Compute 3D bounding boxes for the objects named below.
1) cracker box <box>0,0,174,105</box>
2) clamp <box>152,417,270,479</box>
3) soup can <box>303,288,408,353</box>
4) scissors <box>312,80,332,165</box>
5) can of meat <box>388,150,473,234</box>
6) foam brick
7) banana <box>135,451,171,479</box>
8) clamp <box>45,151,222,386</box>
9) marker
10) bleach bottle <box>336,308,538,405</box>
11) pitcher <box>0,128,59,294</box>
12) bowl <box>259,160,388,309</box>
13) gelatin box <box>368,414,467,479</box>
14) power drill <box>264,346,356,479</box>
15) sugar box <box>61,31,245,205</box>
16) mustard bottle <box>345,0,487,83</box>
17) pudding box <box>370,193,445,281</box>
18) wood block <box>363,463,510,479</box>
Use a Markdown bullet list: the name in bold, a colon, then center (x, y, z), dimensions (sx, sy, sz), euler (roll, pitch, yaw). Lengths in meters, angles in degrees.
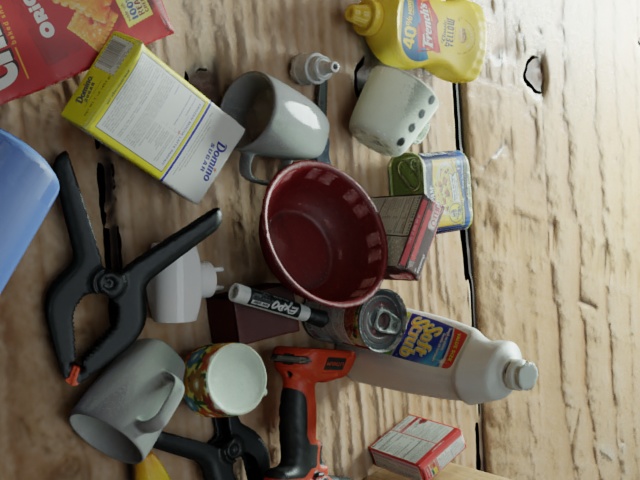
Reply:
- **cracker box**: center (-0.254, -0.221, 0.939), dimensions (0.213, 0.072, 0.164), euler (-31, 110, -32)
- **clamp**: center (-0.107, 0.216, 1.092), dimensions (0.120, 0.039, 0.171), euler (-36, 109, -31)
- **soup can**: center (0.036, 0.083, 1.156), dimensions (0.068, 0.102, 0.068), euler (-2, 93, -38)
- **scissors**: center (0.013, -0.092, 1.186), dimensions (0.096, 0.016, 0.202), euler (21, 79, -38)
- **can of meat**: center (0.131, -0.055, 1.253), dimensions (0.083, 0.058, 0.102), euler (-9, 97, -39)
- **foam brick**: center (-0.069, 0.076, 1.107), dimensions (0.078, 0.051, 0.053), euler (-11, 95, -37)
- **banana**: center (-0.125, 0.282, 1.078), dimensions (0.197, 0.037, 0.069), euler (39, 84, -28)
- **clamp**: center (-0.188, 0.036, 1.001), dimensions (0.164, 0.036, 0.210), euler (13, 91, -15)
- **marker**: center (-0.039, 0.068, 1.084), dimensions (0.120, 0.020, 0.020), euler (20, 80, -35)
- **bleach bottle**: center (0.131, 0.122, 1.136), dimensions (0.102, 0.251, 0.068), euler (-44, 117, -28)
- **pitcher**: center (-0.326, 0.017, 0.865), dimensions (0.242, 0.145, 0.149), euler (-62, 162, -22)
- **bowl**: center (-0.007, 0.001, 1.105), dimensions (0.161, 0.055, 0.162), euler (17, 60, -33)
- **gelatin box**: center (0.112, 0.240, 1.230), dimensions (0.073, 0.089, 0.030), euler (-34, 114, -31)
- **power drill**: center (-0.003, 0.209, 1.144), dimensions (0.184, 0.057, 0.187), euler (16, 76, -59)
- **sugar box**: center (-0.151, -0.110, 0.998), dimensions (0.093, 0.048, 0.176), euler (-58, 147, -4)
- **mustard bottle**: center (0.107, -0.242, 1.225), dimensions (0.191, 0.058, 0.096), euler (5, 89, -37)
- **pudding box**: center (0.078, -0.003, 1.178), dimensions (0.039, 0.114, 0.090), euler (31, 73, -31)
- **wood block**: center (0.151, 0.312, 1.189), dimensions (0.090, 0.207, 0.091), euler (-19, 103, -35)
